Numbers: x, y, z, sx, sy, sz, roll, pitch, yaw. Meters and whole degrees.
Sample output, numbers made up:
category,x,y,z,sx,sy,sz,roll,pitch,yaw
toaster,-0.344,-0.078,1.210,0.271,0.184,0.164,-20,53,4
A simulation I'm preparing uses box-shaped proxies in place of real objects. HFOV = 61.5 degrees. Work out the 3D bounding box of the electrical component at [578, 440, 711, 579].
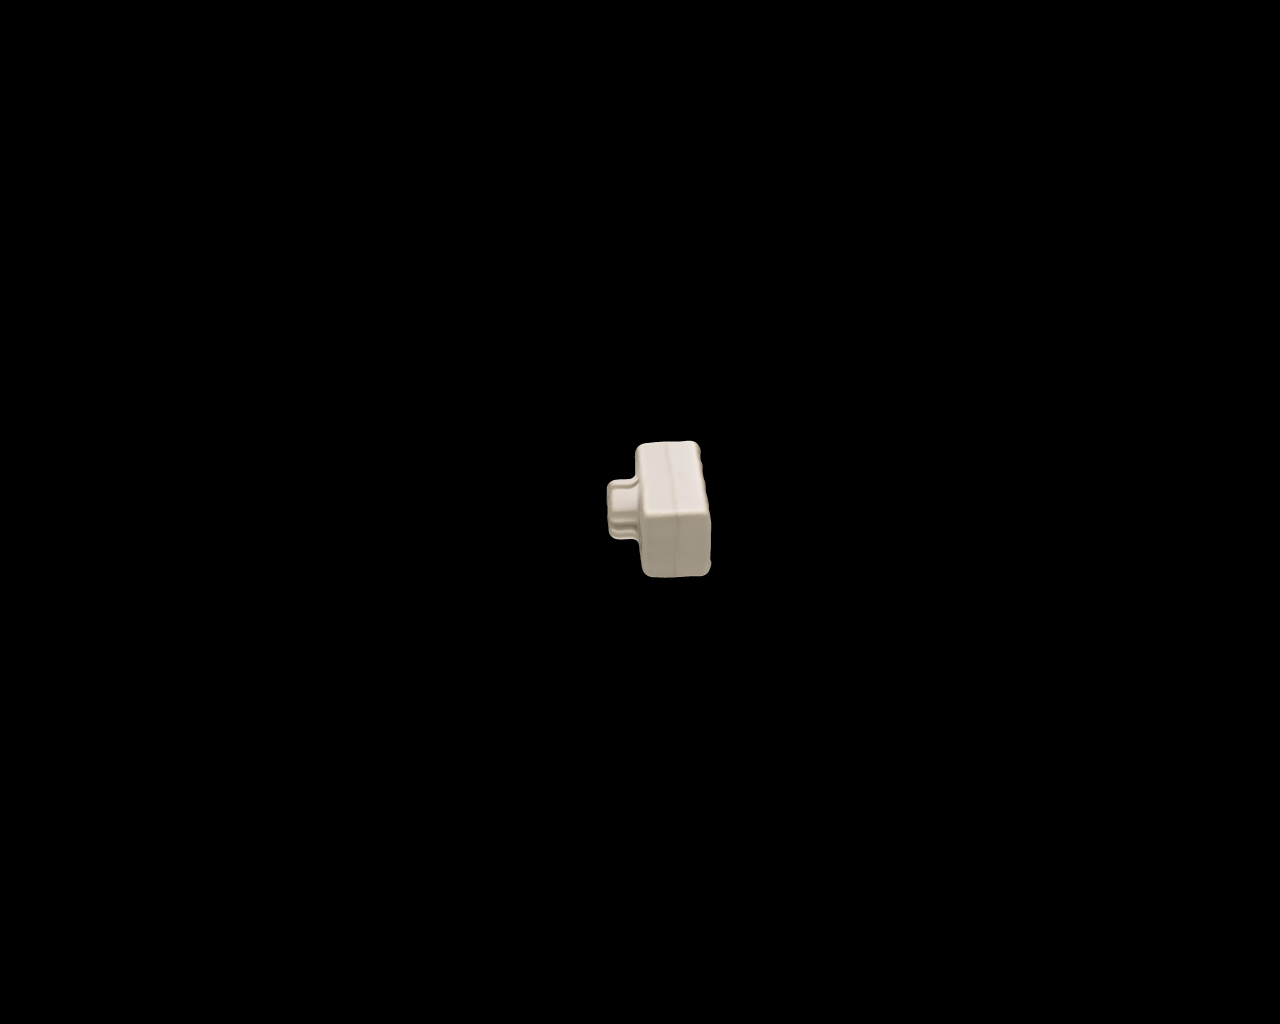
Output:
category,x,y,z,sx,sy,sz,roll,pitch,yaw
electrical component,0.001,-0.003,0.650,0.076,0.047,0.083,-1,35,-2
